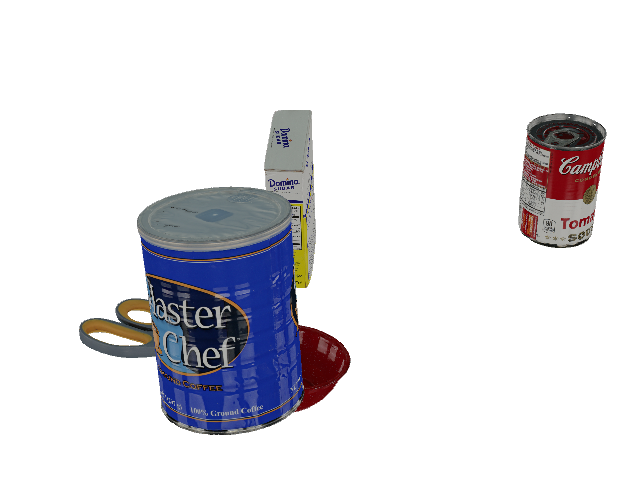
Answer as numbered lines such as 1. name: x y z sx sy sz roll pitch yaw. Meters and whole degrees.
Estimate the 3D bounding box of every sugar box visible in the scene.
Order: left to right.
1. sugar box: -0.031 -0.041 1.111 0.048 0.093 0.176 1 -43 6

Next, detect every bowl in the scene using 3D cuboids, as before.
1. bowl: -0.045 0.162 1.301 0.162 0.055 0.162 3 24 -1

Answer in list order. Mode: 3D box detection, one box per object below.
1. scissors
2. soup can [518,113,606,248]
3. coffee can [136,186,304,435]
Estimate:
1. scissors: -0.117 0.092 0.969 0.202 0.016 0.096 10 28 5
2. soup can: 0.214 -0.053 0.953 0.068 0.102 0.068 -1 31 0
3. coffee can: -0.066 0.046 0.729 0.103 0.140 0.103 -3 22 1
